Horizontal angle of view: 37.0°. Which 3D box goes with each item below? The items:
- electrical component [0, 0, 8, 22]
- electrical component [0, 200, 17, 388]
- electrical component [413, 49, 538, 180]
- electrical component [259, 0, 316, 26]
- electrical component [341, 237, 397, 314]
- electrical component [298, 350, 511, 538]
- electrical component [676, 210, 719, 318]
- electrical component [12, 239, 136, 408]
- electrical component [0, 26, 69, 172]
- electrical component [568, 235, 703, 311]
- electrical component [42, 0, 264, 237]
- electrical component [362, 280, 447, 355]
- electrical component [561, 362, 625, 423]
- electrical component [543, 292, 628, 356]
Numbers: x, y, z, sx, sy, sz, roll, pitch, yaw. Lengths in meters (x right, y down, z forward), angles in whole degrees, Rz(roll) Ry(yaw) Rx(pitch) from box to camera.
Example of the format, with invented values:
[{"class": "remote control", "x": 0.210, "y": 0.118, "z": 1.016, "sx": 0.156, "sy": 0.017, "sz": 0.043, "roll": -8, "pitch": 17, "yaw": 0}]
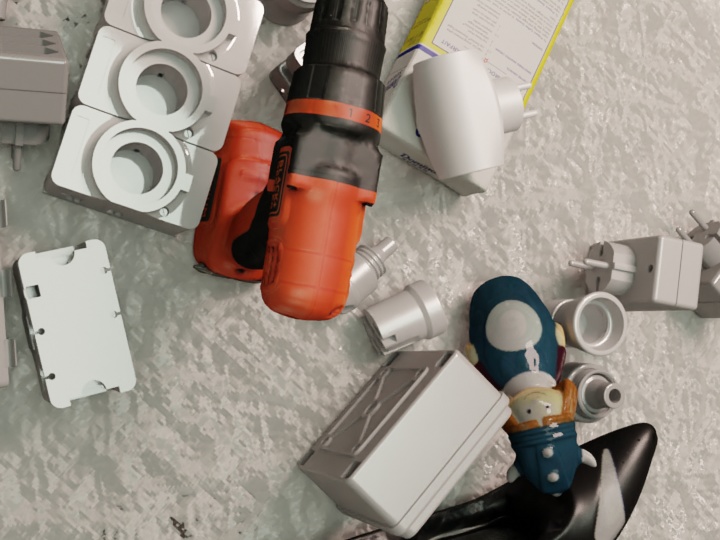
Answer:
[{"class": "electrical component", "x": -0.217, "y": -0.180, "z": 0.638, "sx": 0.048, "sy": 0.048, "sz": 0.062, "roll": 5, "pitch": 92, "yaw": -22}, {"class": "electrical component", "x": -0.237, "y": 0.010, "z": 0.608, "sx": 0.063, "sy": 0.079, "sz": 0.121, "roll": -3, "pitch": 88, "yaw": -44}, {"class": "electrical component", "x": 0.080, "y": -0.105, "z": 0.705, "sx": 0.079, "sy": 0.044, "sz": 0.077, "roll": -15, "pitch": 94, "yaw": -19}, {"class": "electrical component", "x": -0.042, "y": -0.187, "z": 0.702, "sx": 0.045, "sy": 0.055, "sz": 0.045, "roll": 1, "pitch": 89, "yaw": -22}, {"class": "electrical component", "x": 0.000, "y": 0.000, "z": 0.720, "sx": 0.061, "sy": 0.035, "sz": 0.035, "roll": -40, "pitch": 102, "yaw": -22}, {"class": "electrical component", "x": 0.026, "y": 0.107, "z": 0.685, "sx": 0.056, "sy": 0.109, "sz": 0.108, "roll": 46, "pitch": 73, "yaw": -11}, {"class": "electrical component", "x": 0.271, "y": -0.012, "z": 0.822, "sx": 0.076, "sy": 0.047, "sz": 0.065, "roll": 46, "pitch": 73, "yaw": -14}, {"class": "electrical component", "x": -0.171, "y": 0.031, "z": 0.638, "sx": 0.050, "sy": 0.056, "sz": 0.089, "roll": -13, "pitch": 92, "yaw": -22}, {"class": "electrical component", "x": -0.201, "y": -0.097, "z": 0.633, "sx": 0.047, "sy": 0.065, "sz": 0.076, "roll": 1, "pitch": 116, "yaw": -22}, {"class": "electrical component", "x": 0.186, "y": 0.001, "z": 0.768, "sx": 0.076, "sy": 0.083, "sz": 0.047, "roll": 10, "pitch": 83, "yaw": -21}, {"class": "electrical component", "x": -0.126, "y": -0.106, "z": 0.660, "sx": 0.089, "sy": 0.062, "sz": 0.150, "roll": 19, "pitch": 80, "yaw": -20}, {"class": "electrical component", "x": 0.029, "y": 0.033, "z": 0.728, "sx": 0.046, "sy": 0.040, "sz": 0.040, "roll": -23, "pitch": 96, "yaw": -16}, {"class": "electrical component", "x": 0.163, "y": 0.088, "z": 0.766, "sx": 0.043, "sy": 0.062, "sz": 0.043, "roll": 1, "pitch": 87, "yaw": -22}, {"class": "electrical component", "x": 0.152, "y": 0.038, "z": 0.762, "sx": 0.044, "sy": 0.065, "sz": 0.044, "roll": 1, "pitch": 88, "yaw": -22}]
